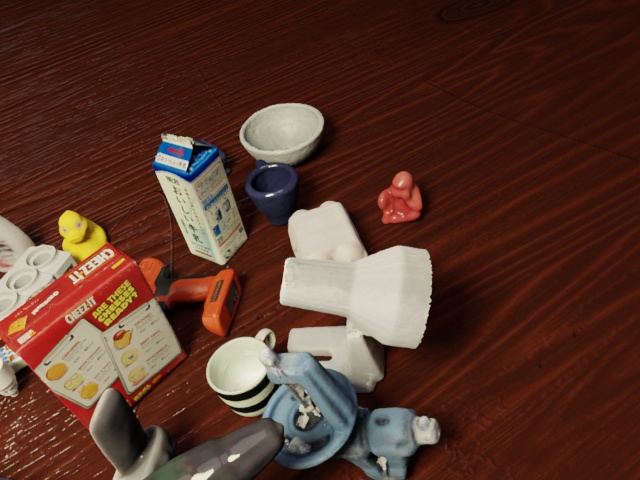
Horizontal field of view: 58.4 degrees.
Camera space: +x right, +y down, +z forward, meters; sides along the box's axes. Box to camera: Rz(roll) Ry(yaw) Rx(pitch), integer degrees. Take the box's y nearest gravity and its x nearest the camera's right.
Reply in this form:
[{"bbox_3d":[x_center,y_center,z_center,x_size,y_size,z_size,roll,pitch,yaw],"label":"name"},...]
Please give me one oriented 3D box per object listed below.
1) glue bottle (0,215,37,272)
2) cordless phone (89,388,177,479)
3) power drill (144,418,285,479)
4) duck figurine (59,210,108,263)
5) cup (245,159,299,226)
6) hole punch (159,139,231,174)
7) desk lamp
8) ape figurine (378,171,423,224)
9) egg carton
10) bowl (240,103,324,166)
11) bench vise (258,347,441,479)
[{"bbox_3d":[-0.552,-0.014,0.977,0.078,0.173,0.037,-11,45,2],"label":"glue bottle"},{"bbox_3d":[-0.226,0.260,0.630,0.094,0.185,0.147,-2,46,10],"label":"cordless phone"},{"bbox_3d":[-0.121,0.282,0.569,0.230,0.209,0.075,-27,47,-14],"label":"power drill"},{"bbox_3d":[-0.429,-0.016,1.014,0.077,0.086,0.104,-22,46,-10],"label":"duck figurine"},{"bbox_3d":[-0.081,-0.080,0.998,0.092,0.095,0.117,-24,46,-11],"label":"cup"},{"bbox_3d":[-0.243,-0.161,1.114,0.108,0.091,0.101,30,58,34],"label":"hole punch"},{"bbox_3d":[0.038,0.099,0.712,0.203,0.214,0.118,-4,45,8],"label":"desk lamp"},{"bbox_3d":[0.137,-0.074,0.949,0.076,0.092,0.077,-38,50,-23],"label":"ape figurine"},{"bbox_3d":[0.008,0.003,0.915,0.107,0.069,0.150,-18,45,-6],"label":"egg carton"},{"bbox_3d":[-0.069,-0.194,1.122,0.167,0.075,0.167,-6,45,6],"label":"bowl"},{"bbox_3d":[0.020,0.179,0.633,0.207,0.220,0.121,-11,45,1],"label":"bench vise"}]
